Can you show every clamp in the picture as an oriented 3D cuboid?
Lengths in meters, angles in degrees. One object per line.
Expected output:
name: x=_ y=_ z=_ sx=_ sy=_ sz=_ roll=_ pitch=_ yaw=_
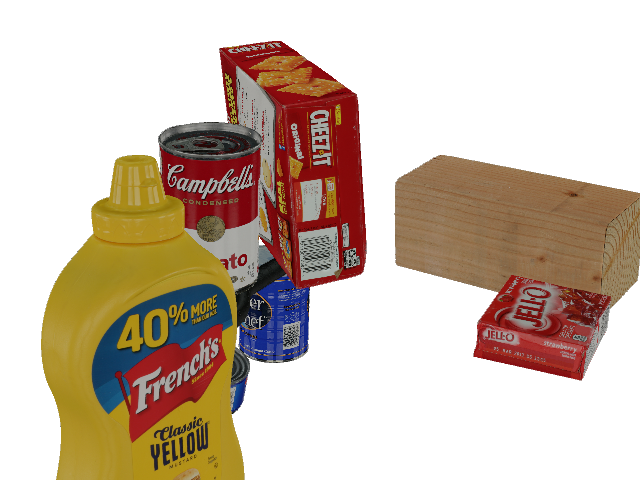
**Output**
clamp: x=-0.102 y=0.061 z=1.253 sx=0.120 sy=0.039 sz=0.171 roll=-5 pitch=37 yaw=17

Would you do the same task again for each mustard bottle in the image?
mustard bottle: x=-0.081 y=0.056 z=0.492 sx=0.096 sy=0.192 sz=0.058 roll=-16 pitch=22 yaw=-42

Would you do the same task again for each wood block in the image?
wood block: x=0.178 y=-0.009 z=0.980 sx=0.206 sy=0.090 sz=0.090 roll=15 pitch=29 yaw=33

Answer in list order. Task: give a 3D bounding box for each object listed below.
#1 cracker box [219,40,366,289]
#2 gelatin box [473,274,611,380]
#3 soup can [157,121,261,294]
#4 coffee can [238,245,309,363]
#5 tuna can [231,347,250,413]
cracker box: x=-0.027 y=-0.077 z=0.959 sx=0.072 sy=0.164 sz=0.214 roll=-11 pitch=25 yaw=-15
gelatin box: x=0.152 y=0.057 z=0.726 sx=0.073 sy=0.030 sz=0.089 roll=12 pitch=24 yaw=22
soup can: x=-0.074 y=-0.021 z=0.716 sx=0.068 sy=0.102 sz=0.068 roll=2 pitch=24 yaw=-1
coffee can: x=-0.066 y=0.089 z=1.522 sx=0.103 sy=0.140 sz=0.103 roll=2 pitch=22 yaw=-1
tuna can: x=-0.101 y=0.110 z=0.864 sx=0.086 sy=0.034 sz=0.086 roll=9 pitch=20 yaw=-4
